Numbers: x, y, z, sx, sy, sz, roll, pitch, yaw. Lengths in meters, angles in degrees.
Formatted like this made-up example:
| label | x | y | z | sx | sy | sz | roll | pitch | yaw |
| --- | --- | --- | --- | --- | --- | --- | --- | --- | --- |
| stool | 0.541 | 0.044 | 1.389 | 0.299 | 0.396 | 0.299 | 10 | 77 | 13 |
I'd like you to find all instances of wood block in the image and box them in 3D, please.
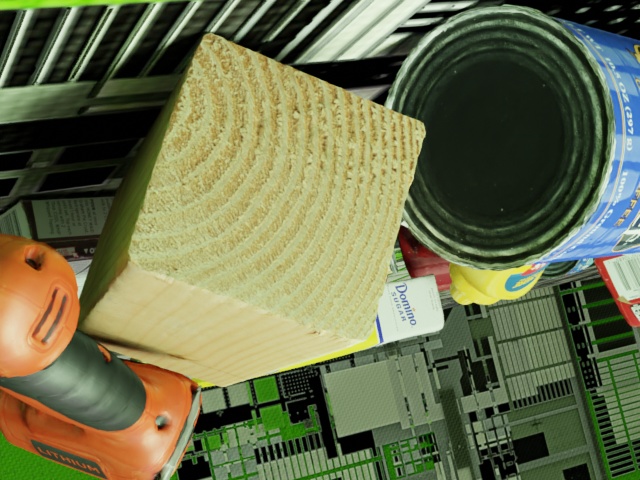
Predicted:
| label | x | y | z | sx | sy | sz | roll | pitch | yaw |
| --- | --- | --- | --- | --- | --- | --- | --- | --- | --- |
| wood block | -0.044 | 0.003 | 0.464 | 0.090 | 0.090 | 0.206 | 20 | 163 | -14 |

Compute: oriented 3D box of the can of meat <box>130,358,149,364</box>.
| label | x | y | z | sx | sy | sz | roll | pitch | yaw |
| --- | --- | --- | --- | --- | --- | --- | --- | --- | --- |
| can of meat | -0.104 | 0.040 | 0.772 | 0.057 | 0.084 | 0.102 | -7 | 170 | -40 |

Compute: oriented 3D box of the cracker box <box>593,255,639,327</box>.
| label | x | y | z | sx | sy | sz | roll | pitch | yaw |
| --- | --- | --- | --- | --- | --- | --- | --- | --- | --- |
| cracker box | 0.326 | -0.024 | 0.802 | 0.164 | 0.072 | 0.213 | -21 | -169 | 43 |

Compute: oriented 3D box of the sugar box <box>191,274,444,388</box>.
| label | x | y | z | sx | sy | sz | roll | pitch | yaw |
| --- | --- | --- | --- | --- | --- | --- | --- | --- | --- |
| sugar box | -0.010 | 0.061 | 0.708 | 0.175 | 0.048 | 0.094 | -5 | 171 | -39 |

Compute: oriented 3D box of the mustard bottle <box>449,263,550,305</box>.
| label | x | y | z | sx | sy | sz | roll | pitch | yaw |
| --- | --- | --- | --- | --- | --- | --- | --- | --- | --- |
| mustard bottle | 0.130 | -0.015 | 0.634 | 0.096 | 0.058 | 0.192 | -34 | 168 | -39 |

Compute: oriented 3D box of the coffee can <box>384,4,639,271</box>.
| label | x | y | z | sx | sy | sz | roll | pitch | yaw |
| --- | --- | --- | --- | --- | --- | --- | --- | --- | --- |
| coffee can | 0.107 | -0.041 | 0.462 | 0.103 | 0.103 | 0.140 | -19 | 170 | 38 |

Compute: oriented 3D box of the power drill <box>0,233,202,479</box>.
| label | x | y | z | sx | sy | sz | roll | pitch | yaw |
| --- | --- | --- | --- | --- | --- | --- | --- | --- | --- |
| power drill | -0.145 | 0.041 | 0.438 | 0.185 | 0.057 | 0.187 | 12 | 159 | 27 |

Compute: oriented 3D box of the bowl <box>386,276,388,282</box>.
| label | x | y | z | sx | sy | sz | roll | pitch | yaw |
| --- | --- | --- | --- | --- | --- | --- | --- | --- | --- |
| bowl | 0.005 | 0.050 | 1.054 | 0.162 | 0.055 | 0.162 | -19 | 179 | -1 |

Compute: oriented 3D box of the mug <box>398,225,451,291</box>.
| label | x | y | z | sx | sy | sz | roll | pitch | yaw |
| --- | --- | --- | --- | --- | --- | --- | --- | --- | --- |
| mug | 0.101 | -0.005 | 0.759 | 0.082 | 0.093 | 0.117 | -11 | -171 | 22 |

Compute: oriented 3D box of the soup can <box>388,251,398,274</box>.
| label | x | y | z | sx | sy | sz | roll | pitch | yaw |
| --- | --- | --- | --- | --- | --- | --- | --- | --- | --- |
| soup can | -0.005 | 0.001 | 0.716 | 0.102 | 0.068 | 0.068 | -14 | 172 | 7 |

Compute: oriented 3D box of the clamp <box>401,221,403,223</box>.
| label | x | y | z | sx | sy | sz | roll | pitch | yaw |
| --- | --- | --- | --- | --- | --- | --- | --- | --- | --- |
| clamp | -0.012 | -0.014 | 0.624 | 0.171 | 0.120 | 0.039 | -27 | 127 | 11 |

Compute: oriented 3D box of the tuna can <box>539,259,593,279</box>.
| label | x | y | z | sx | sy | sz | roll | pitch | yaw |
| --- | --- | --- | --- | --- | --- | --- | --- | --- | --- |
| tuna can | 0.201 | -0.011 | 0.911 | 0.033 | 0.086 | 0.086 | -9 | 172 | -42 |

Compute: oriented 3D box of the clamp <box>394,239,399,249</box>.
| label | x | y | z | sx | sy | sz | roll | pitch | yaw |
| --- | --- | --- | --- | --- | --- | --- | --- | --- | --- |
| clamp | -0.009 | 0.009 | 0.880 | 0.210 | 0.036 | 0.164 | -12 | 175 | -2 |

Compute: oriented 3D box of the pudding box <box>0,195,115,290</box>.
| label | x | y | z | sx | sy | sz | roll | pitch | yaw |
| --- | --- | --- | --- | --- | --- | --- | --- | --- | --- |
| pudding box | -0.148 | 0.005 | 0.615 | 0.089 | 0.039 | 0.114 | -6 | 172 | -38 |
